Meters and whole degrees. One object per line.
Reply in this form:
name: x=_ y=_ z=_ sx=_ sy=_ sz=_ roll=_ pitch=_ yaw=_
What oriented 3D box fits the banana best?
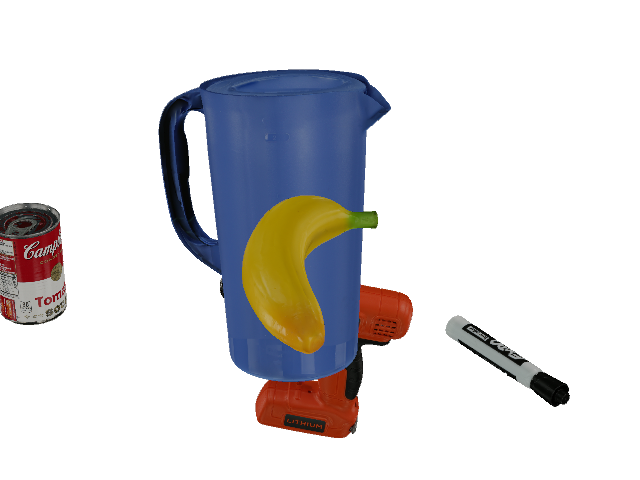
banana: x=-0.013 y=0.010 z=0.650 sx=0.070 sy=0.037 sz=0.197 roll=3 pitch=24 yaw=12

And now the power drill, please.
power drill: x=-0.016 y=0.109 z=1.052 sx=0.184 sy=0.188 sz=0.057 roll=12 pitch=40 yaw=-1

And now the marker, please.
marker: x=0.140 y=0.091 z=0.806 sx=0.020 sy=0.020 sz=0.121 roll=0 pitch=22 yaw=-38

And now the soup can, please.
soup can: x=-0.287 y=0.023 z=1.048 sx=0.068 sy=0.102 sz=0.068 roll=2 pitch=29 yaw=-1

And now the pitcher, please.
pitcher: x=-0.036 y=-0.015 z=0.866 sx=0.144 sy=0.243 sz=0.149 roll=-11 pitch=20 yaw=-30
